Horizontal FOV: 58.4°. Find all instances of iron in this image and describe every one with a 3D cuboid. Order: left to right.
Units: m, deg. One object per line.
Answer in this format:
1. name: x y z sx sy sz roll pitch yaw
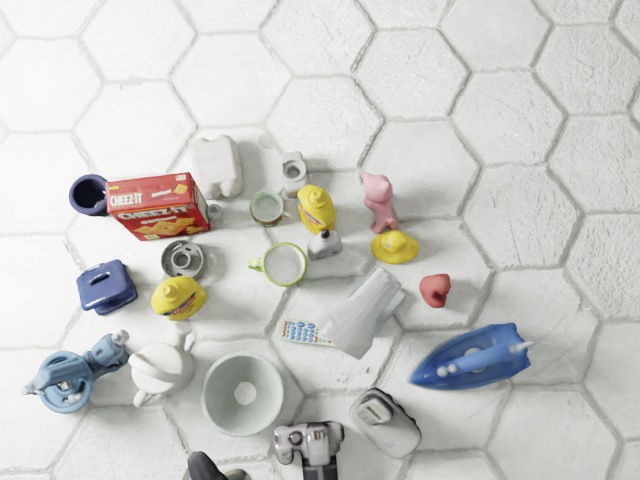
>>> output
1. iron: 0.308 0.248 1.163 0.258 0.141 0.118 -18 77 -6

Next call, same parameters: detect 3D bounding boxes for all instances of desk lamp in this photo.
1. desk lamp: 0.087 0.138 1.147 0.118 0.213 0.203 40 78 8

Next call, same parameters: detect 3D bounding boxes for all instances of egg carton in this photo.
1. egg carton: -0.232 -0.164 1.289 0.107 0.069 0.150 -12 76 -4

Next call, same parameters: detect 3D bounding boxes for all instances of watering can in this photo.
1. watering can: -0.311 0.243 1.119 0.101 0.194 0.173 7 76 1

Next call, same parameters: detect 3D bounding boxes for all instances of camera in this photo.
1. camera: -0.019 0.431 1.128 0.143 0.101 0.137 -5 76 -3

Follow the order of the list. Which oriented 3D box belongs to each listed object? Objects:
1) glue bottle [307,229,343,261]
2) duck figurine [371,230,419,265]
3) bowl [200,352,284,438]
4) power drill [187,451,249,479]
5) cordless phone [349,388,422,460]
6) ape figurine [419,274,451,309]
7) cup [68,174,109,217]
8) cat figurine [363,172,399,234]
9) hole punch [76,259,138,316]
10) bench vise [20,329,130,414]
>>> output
1. glue bottle: 0.011 0.004 1.200 0.078 0.173 0.037 -14 76 -5
2. duck figurine: 0.167 0.009 1.248 0.104 0.086 0.077 7 76 0
3. bowl: -0.154 0.313 1.167 0.167 0.075 0.167 0 76 -1
4. power drill: -0.167 0.487 1.054 0.076 0.208 0.229 -29 78 -8
5. cordless phone: 0.133 0.357 1.108 0.147 0.185 0.094 40 78 8
6. ape figurine: 0.253 0.102 1.224 0.076 0.092 0.078 40 78 8
7. cup: -0.474 -0.092 1.251 0.118 0.095 0.091 -19 77 -6
8. cat figurine: 0.135 -0.088 1.256 0.067 0.118 0.128 -17 77 -5
9. hole punch: -0.455 0.096 1.205 0.109 0.091 0.101 -27 78 -8
10. bench vise: -0.475 0.241 1.102 0.121 0.220 0.207 30 77 6
